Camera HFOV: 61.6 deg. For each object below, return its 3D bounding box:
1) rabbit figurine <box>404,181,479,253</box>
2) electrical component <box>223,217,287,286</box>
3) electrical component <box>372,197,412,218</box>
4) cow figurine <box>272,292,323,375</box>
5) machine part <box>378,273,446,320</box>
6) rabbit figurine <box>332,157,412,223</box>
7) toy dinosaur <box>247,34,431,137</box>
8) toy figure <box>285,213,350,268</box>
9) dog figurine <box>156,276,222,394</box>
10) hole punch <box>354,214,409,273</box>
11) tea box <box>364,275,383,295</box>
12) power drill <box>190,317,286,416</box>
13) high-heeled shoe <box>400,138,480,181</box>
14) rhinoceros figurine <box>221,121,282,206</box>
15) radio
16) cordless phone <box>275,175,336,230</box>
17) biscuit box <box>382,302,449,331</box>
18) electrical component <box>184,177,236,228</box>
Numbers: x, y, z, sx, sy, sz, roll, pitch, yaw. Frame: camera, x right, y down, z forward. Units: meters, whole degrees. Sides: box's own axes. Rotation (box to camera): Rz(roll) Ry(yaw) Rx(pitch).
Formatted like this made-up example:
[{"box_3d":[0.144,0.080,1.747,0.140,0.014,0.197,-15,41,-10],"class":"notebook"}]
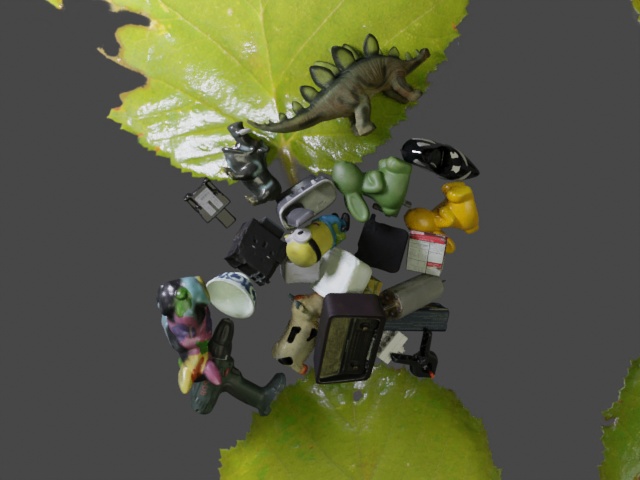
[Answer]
[{"box_3d":[0.295,-0.054,1.325,0.173,0.122,0.162,-15,114,1],"class":"rabbit figurine"},{"box_3d":[-0.136,0.018,1.202,0.115,0.058,0.134,37,60,-22],"class":"electrical component"},{"box_3d":[0.178,-0.086,1.315,0.094,0.021,0.063,19,95,-18],"class":"electrical component"},{"box_3d":[-0.046,0.209,1.279,0.127,0.086,0.195,30,93,-24],"class":"cow figurine"},{"box_3d":[0.222,0.134,1.308,0.243,0.079,0.079,-18,107,-41],"class":"machine part"},{"box_3d":[0.106,-0.125,1.241,0.170,0.121,0.159,11,103,-9],"class":"rabbit figurine"},{"box_3d":[0.066,-0.329,1.198,0.471,0.105,0.198,-36,101,-16],"class":"toy dinosaur"},{"box_3d":[0.000,-0.004,1.219,0.180,0.082,0.089,-28,86,-42],"class":"toy figure"},{"box_3d":[-0.273,0.207,1.142,0.108,0.191,0.219,-11,67,-20],"class":"dog figurine"},{"box_3d":[0.151,0.016,1.303,0.116,0.092,0.142,17,94,13],"class":"hole punch"},{"box_3d":[0.079,0.161,1.295,0.068,0.098,0.169,16,95,-20],"class":"tea box"},{"box_3d":[-0.186,0.315,1.259,0.207,0.086,0.232,26,94,-23],"class":"power drill"},{"box_3d":[0.299,-0.186,1.266,0.249,0.145,0.086,11,98,-16],"class":"high-heeled shoe"},{"box_3d":[-0.152,-0.165,1.178,0.112,0.073,0.190,-31,108,-7],"class":"rhinoceros figurine"},{"box_3d":[0.062,0.220,1.189,0.131,0.073,0.229,1,129,-11],"class":"radio"},{"box_3d":[-0.020,-0.079,1.175,0.146,0.184,0.088,-33,103,-7],"class":"cordless phone"},{"box_3d":[0.223,0.192,1.363,0.203,0.059,0.062,4,101,-17],"class":"biscuit box"},{"box_3d":[-0.235,-0.073,1.186,0.075,0.048,0.119,-40,107,-5],"class":"electrical component"}]
